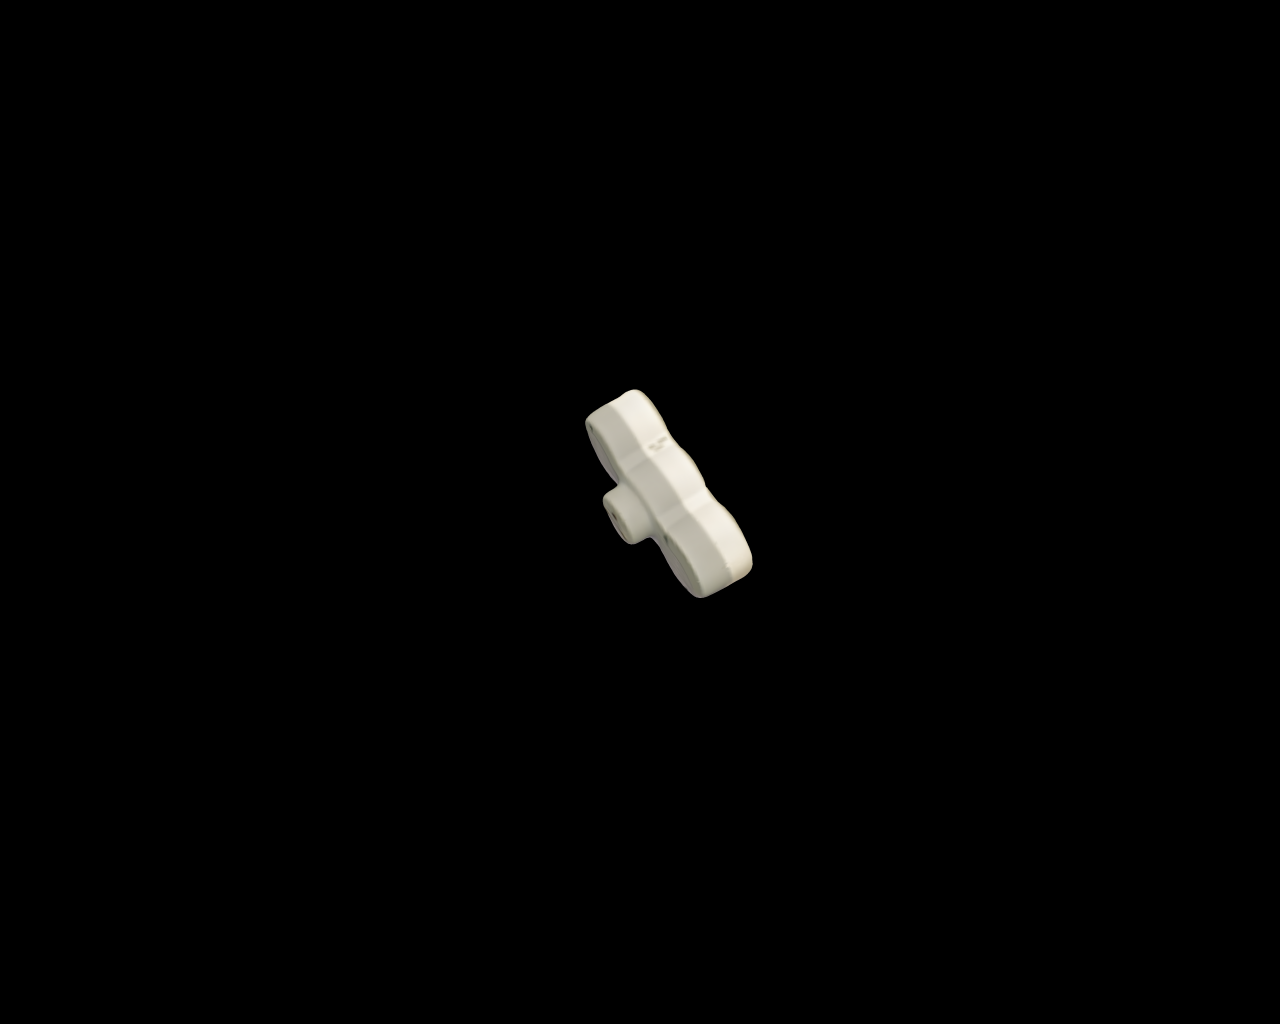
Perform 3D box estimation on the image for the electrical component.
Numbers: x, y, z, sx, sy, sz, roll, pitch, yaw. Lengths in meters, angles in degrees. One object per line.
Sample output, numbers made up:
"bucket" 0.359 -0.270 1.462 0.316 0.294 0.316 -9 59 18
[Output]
"electrical component" 0.001 -0.003 0.650 0.074 0.138 0.052 -30 -20 -12
